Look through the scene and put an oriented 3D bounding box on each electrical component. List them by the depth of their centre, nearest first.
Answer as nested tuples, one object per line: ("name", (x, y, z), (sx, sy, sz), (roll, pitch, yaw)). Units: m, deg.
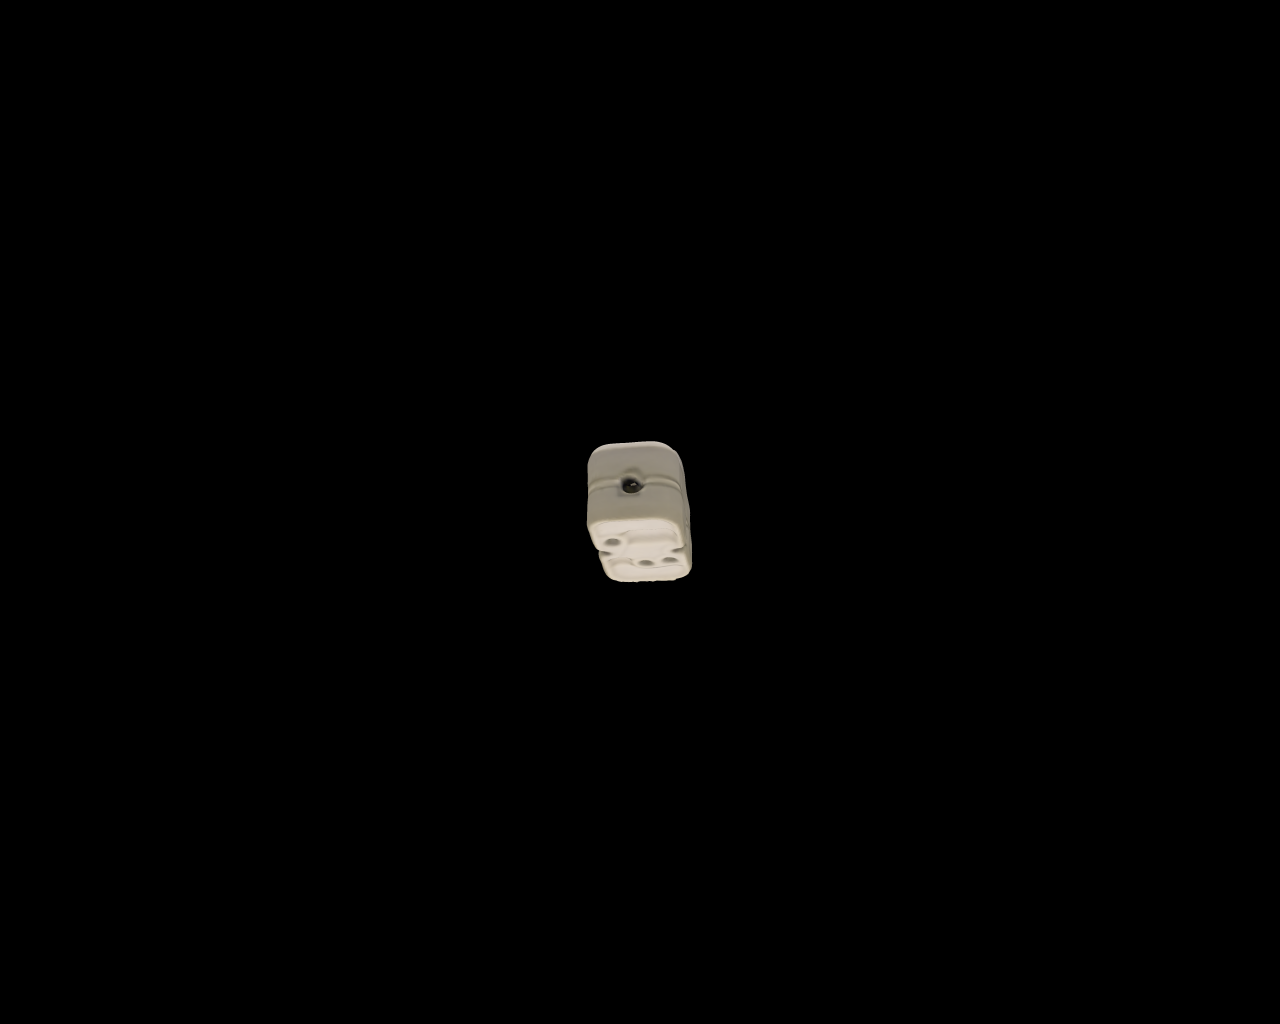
("electrical component", (0.001, -0.003, 0.650), (0.054, 0.059, 0.095), (-3, -26, 7))
